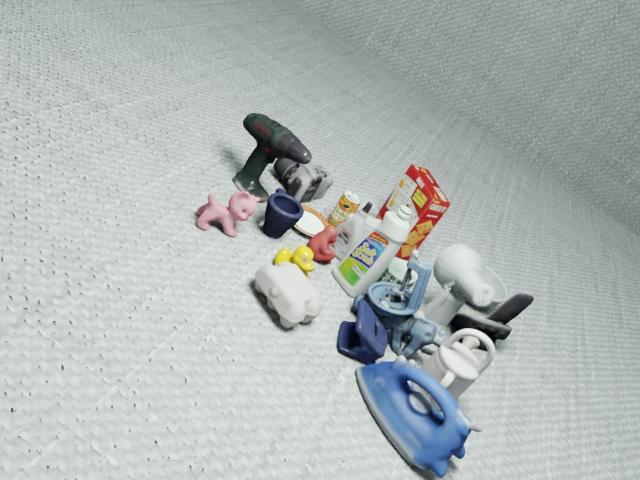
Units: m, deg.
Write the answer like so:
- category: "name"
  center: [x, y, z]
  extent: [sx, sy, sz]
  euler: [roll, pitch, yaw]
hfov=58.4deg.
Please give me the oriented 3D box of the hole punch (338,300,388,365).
- category: "hole punch"
  center: [0.101, 0.194, 1.209]
  extent: [0.101, 0.091, 0.108]
  euler: [27, 32, -10]

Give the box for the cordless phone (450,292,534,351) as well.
- category: "cordless phone"
  center: [0.430, 0.182, 1.429]
  extent: [0.148, 0.185, 0.094]
  euler: [14, 36, -27]

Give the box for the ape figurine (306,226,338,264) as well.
- category: "ape figurine"
  center: [0.013, 0.005, 1.388]
  extent: [0.076, 0.092, 0.077]
  euler: [20, 34, -20]

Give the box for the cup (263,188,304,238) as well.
- category: "cup"
  center: [-0.101, -0.061, 1.374]
  extent: [0.092, 0.095, 0.117]
  euler: [11, 38, -32]

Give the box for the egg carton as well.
- category: "egg carton"
  center: [-0.068, 0.111, 1.193]
  extent: [0.107, 0.069, 0.150]
  euler: [-10, 51, -48]

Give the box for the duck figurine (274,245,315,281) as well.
- category: "duck figurine"
  center: [-0.050, 0.047, 1.280]
  extent: [0.078, 0.086, 0.104]
  euler: [-8, 50, -47]

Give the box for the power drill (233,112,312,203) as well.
- category: "power drill"
  center: [-0.130, -0.200, 1.431]
  extent: [0.076, 0.208, 0.229]
  euler: [-10, 51, -48]

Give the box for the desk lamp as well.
- category: "desk lamp"
  center: [0.322, 0.141, 1.362]
  extent: [0.118, 0.213, 0.203]
  euler: [21, 34, -19]

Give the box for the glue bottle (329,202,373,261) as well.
- category: "glue bottle"
  center: [0.081, -0.029, 1.418]
  extent: [0.078, 0.173, 0.037]
  euler: [43, 33, 17]

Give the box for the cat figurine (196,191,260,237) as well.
- category: "cat figurine"
  center: [-0.199, -0.073, 1.282]
  extent: [0.128, 0.117, 0.067]
  euler: [13, 36, -29]

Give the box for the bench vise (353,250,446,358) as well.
- category: "bench vise"
  center: [0.201, 0.135, 1.257]
  extent: [0.207, 0.219, 0.121]
  euler: [30, 32, -4]

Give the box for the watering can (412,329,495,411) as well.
- category: "watering can"
  center: [0.284, 0.254, 1.192]
  extent: [0.101, 0.194, 0.173]
  euler: [28, 32, -7]

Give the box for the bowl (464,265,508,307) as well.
- category: "bowl"
  center: [0.438, 0.132, 1.609]
  extent: [0.168, 0.074, 0.167]
  euler: [23, 33, -16]

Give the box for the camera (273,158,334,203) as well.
- category: "camera"
  center: [-0.050, -0.184, 1.582]
  extent: [0.136, 0.100, 0.144]
  euler: [46, 34, 20]

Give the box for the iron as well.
- category: "iron"
  center: [0.183, 0.305, 1.083]
  extent: [0.257, 0.141, 0.119]
  euler: [47, 34, 22]
